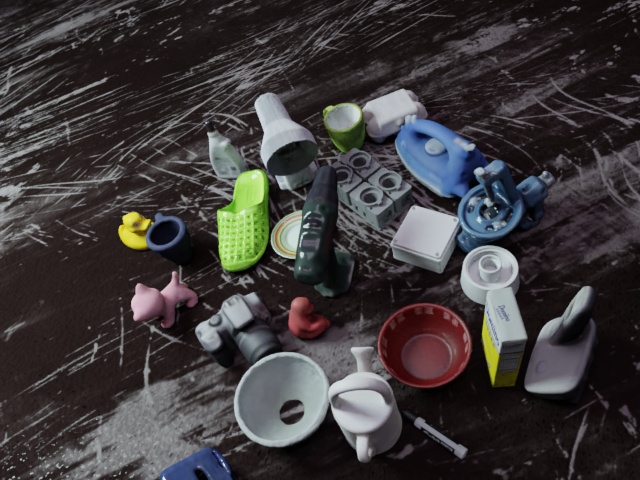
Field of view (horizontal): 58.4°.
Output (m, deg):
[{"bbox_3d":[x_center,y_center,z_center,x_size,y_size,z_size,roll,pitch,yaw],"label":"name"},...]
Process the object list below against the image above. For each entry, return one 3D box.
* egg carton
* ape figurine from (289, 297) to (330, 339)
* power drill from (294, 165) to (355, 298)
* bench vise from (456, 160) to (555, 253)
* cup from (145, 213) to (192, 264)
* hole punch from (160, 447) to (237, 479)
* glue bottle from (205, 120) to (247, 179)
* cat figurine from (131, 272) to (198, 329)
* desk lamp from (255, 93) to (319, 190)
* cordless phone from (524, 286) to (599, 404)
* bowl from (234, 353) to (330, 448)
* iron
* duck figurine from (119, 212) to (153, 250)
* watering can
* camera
[{"bbox_3d":[0.174,-0.296,1.366,0.150,0.069,0.107,-22,52,-2],"label":"egg carton"},{"bbox_3d":[-0.028,0.141,1.078,0.076,0.092,0.077,-23,52,-3],"label":"ape figurine"},{"bbox_3d":[0.010,0.004,1.096,0.075,0.209,0.229,2,55,16],"label":"power drill"},{"bbox_3d":[0.340,-0.091,1.072,0.121,0.220,0.208,34,68,33],"label":"bench vise"},{"bbox_3d":[-0.326,0.001,1.259,0.092,0.095,0.117,-29,52,-8],"label":"cup"},{"bbox_3d":[-0.190,0.397,0.929,0.101,0.091,0.108,-38,54,-14],"label":"hole punch"},{"bbox_3d":[-0.232,-0.214,1.345,0.078,0.173,0.037,3,55,17],"label":"glue bottle"},{"bbox_3d":[-0.324,0.118,1.156,0.067,0.118,0.128,31,67,32],"label":"cat figurine"},{"bbox_3d":[-0.078,-0.208,1.274,0.118,0.214,0.203,-24,52,-3],"label":"desk lamp"},{"bbox_3d":[0.383,0.162,0.893,0.094,0.185,0.148,14,59,24],"label":"cordless phone"},{"bbox_3d":[-0.058,0.284,0.989,0.167,0.075,0.167,-7,53,10],"label":"bowl"},{"bbox_3d":[0.245,-0.203,1.231,0.119,0.142,0.257,-39,54,-15],"label":"iron"},{"bbox_3d":[-0.420,-0.029,1.312,0.104,0.086,0.077,3,55,17],"label":"duck figurine"},{"bbox_3d":[0.067,0.253,0.903,0.101,0.194,0.172,-22,51,-2],"label":"watering can"},{"bbox_3d":[-0.144,0.181,1.072,0.143,0.101,0.136,-35,53,-12],"label":"camera"}]
